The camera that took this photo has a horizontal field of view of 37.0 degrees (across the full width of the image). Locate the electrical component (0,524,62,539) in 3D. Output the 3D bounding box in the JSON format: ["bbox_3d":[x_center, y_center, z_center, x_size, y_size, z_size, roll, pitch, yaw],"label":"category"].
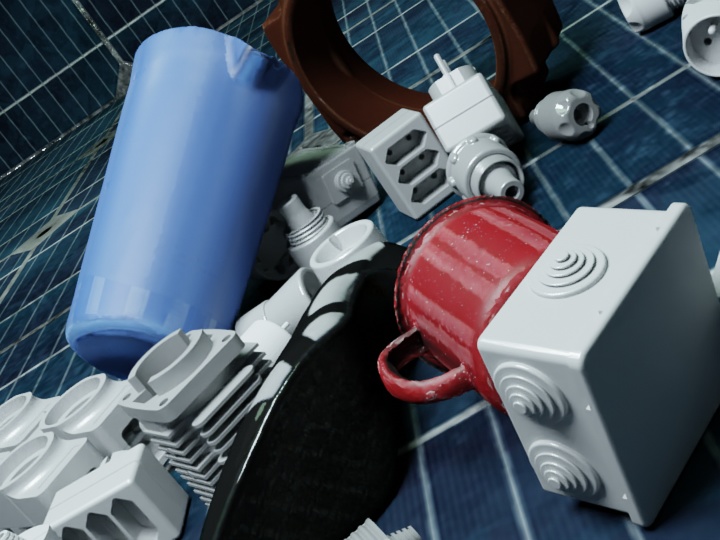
[{"bbox_3d":[-0.156,0.163,0.545,0.043,0.081,0.043,-31,21,13],"label":"electrical component"}]

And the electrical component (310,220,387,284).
[{"bbox_3d":[0.000,0.000,0.707,0.055,0.047,0.055,-31,21,13],"label":"electrical component"}]

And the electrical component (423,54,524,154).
[{"bbox_3d":[0.074,-0.121,0.773,0.047,0.075,0.083,-30,-11,14],"label":"electrical component"}]

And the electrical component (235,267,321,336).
[{"bbox_3d":[-0.052,0.033,0.726,0.065,0.044,0.044,-33,20,20],"label":"electrical component"}]

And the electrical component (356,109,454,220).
[{"bbox_3d":[0.032,-0.083,0.813,0.047,0.065,0.077,-38,20,-6],"label":"electrical component"}]

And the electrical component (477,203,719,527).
[{"bbox_3d":[0.097,0.033,0.412,0.048,0.099,0.099,7,44,43],"label":"electrical component"}]

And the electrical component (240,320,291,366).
[{"bbox_3d":[-0.070,0.066,0.681,0.040,0.040,0.078,-9,33,51],"label":"electrical component"}]

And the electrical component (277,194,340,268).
[{"bbox_3d":[-0.037,-0.027,0.804,0.043,0.062,0.043,-31,21,13],"label":"electrical component"}]

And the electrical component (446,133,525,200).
[{"bbox_3d":[0.088,-0.061,0.710,0.048,0.048,0.062,-36,29,-1],"label":"electrical component"}]

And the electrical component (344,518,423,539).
[{"bbox_3d":[-0.007,0.133,0.431,0.081,0.043,0.043,-40,21,-11],"label":"electrical component"}]

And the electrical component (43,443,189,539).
[{"bbox_3d":[-0.140,0.132,0.634,0.066,0.047,0.076,-31,21,13],"label":"electrical component"}]

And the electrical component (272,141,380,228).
[{"bbox_3d":[-0.031,-0.062,0.868,0.062,0.061,0.096,-37,22,-30],"label":"electrical component"}]

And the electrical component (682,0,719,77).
[{"bbox_3d":[0.251,-0.166,0.685,0.079,0.043,0.077,-18,27,38],"label":"electrical component"}]

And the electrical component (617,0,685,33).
[{"bbox_3d":[0.230,-0.212,0.821,0.062,0.043,0.043,-25,23,24],"label":"electrical component"}]

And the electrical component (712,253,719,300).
[{"bbox_3d":[0.176,0.002,0.418,0.055,0.066,0.048,17,91,56],"label":"electrical component"}]

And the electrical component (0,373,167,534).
[{"bbox_3d":[-0.220,0.136,0.734,0.186,0.060,0.105,-16,28,42],"label":"electrical component"}]

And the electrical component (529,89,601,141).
[{"bbox_3d":[0.138,-0.107,0.745,0.035,0.035,0.061,-40,19,-13],"label":"electrical component"}]

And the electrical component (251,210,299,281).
[{"bbox_3d":[-0.076,-0.018,0.857,0.055,0.055,0.047,-45,19,-24],"label":"electrical component"}]
